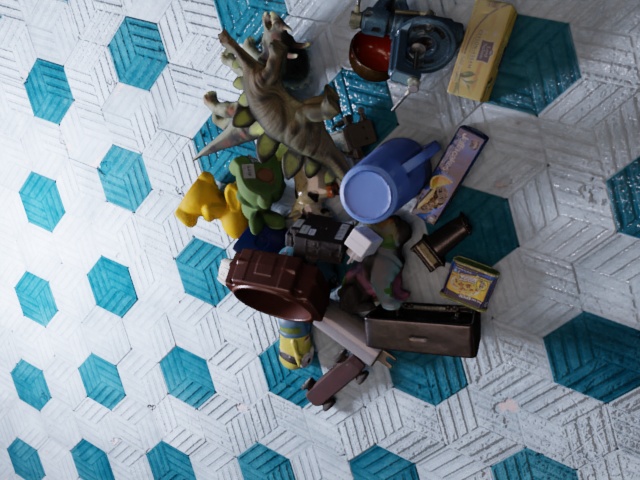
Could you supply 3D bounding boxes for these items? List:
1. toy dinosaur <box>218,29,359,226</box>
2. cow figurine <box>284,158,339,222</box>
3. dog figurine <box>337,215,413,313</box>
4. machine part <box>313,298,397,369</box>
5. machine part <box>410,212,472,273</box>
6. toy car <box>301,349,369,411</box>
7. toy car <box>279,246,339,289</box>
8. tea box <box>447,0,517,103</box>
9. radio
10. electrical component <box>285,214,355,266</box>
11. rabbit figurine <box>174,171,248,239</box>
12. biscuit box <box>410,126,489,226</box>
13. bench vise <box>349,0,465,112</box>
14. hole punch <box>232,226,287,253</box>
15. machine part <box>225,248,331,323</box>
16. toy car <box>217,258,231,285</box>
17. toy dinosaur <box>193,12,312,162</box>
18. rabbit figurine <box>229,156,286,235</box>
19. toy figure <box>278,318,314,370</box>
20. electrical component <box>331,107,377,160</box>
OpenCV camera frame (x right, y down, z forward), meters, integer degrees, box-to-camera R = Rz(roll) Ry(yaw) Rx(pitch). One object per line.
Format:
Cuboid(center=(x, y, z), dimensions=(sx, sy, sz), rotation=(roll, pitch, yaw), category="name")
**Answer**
Cuboid(center=(-0.046, -0.232, 1.086), dimensions=(0.471, 0.105, 0.198), rotation=(45, 116, -5), category="toy dinosaur")
Cuboid(center=(-0.024, -0.113, 1.204), dimensions=(0.127, 0.085, 0.194), rotation=(-8, 101, 21), category="cow figurine")
Cuboid(center=(0.114, 0.039, 1.165), dimensions=(0.192, 0.108, 0.219), rotation=(-9, 93, 29), category="dog figurine")
Cuboid(center=(0.072, 0.210, 1.236), dimensions=(0.243, 0.079, 0.079), rotation=(35, 114, 15), category="machine part")
Cuboid(center=(0.260, 0.003, 1.124), dimensions=(0.139, 0.039, 0.084), rotation=(-46, 73, 28), category="machine part")
Cuboid(center=(0.037, 0.335, 1.294), dimensions=(0.089, 0.053, 0.202), rotation=(44, 120, 5), category="toy car")
Cuboid(center=(-0.021, 0.047, 1.222), dimensions=(0.109, 0.161, 0.103), rotation=(-7, 59, 49), category="toy car")
Cuboid(center=(0.300, -0.344, 0.990), dimensions=(0.068, 0.098, 0.169), rotation=(21, 111, 21), category="tea box")
Cuboid(center=(0.220, 0.183, 1.129), dimensions=(0.230, 0.131, 0.073), rotation=(2, 102, 25), category="radio")
Cuboid(center=(-0.002, -0.003, 1.137), dimensions=(0.134, 0.115, 0.058), rotation=(12, 119, 14), category="electrical component")
Cuboid(center=(-0.239, -0.081, 1.313), dimensions=(0.173, 0.122, 0.162), rotation=(40, 106, -4), category="rabbit figurine")
Cuboid(center=(0.259, -0.129, 1.078), dimensions=(0.059, 0.063, 0.202), rotation=(32, 114, 14), category="biscuit box")
Cuboid(center=(0.156, -0.362, 0.990), dimensions=(0.224, 0.241, 0.128), rotation=(17, 146, -10), category="bench vise")
Cuboid(center=(-0.131, 0.011, 1.282), dimensions=(0.142, 0.092, 0.115), rotation=(39, 111, 17), category="hole punch")
Cuboid(center=(-0.089, 0.104, 1.160), dimensions=(0.201, 0.201, 0.087), rotation=(9, 67, 19), category="machine part")
Cuboid(center=(-0.165, 0.105, 1.335), dimensions=(0.202, 0.056, 0.073), rotation=(23, 110, 20), category="toy car")
Cuboid(center=(-0.147, -0.310, 1.205), dimensions=(0.192, 0.131, 0.404), rotation=(35, 120, 15), category="toy dinosaur")
Cuboid(center=(-0.128, -0.092, 1.207), dimensions=(0.170, 0.121, 0.159), rotation=(115, 137, -62), category="rabbit figurine")
Cuboid(center=(-0.062, 0.227, 1.302), dimensions=(0.089, 0.082, 0.180), rotation=(8, 113, 43), category="toy figure")
Cuboid(center=(0.074, -0.223, 1.145), dimensions=(0.045, 0.078, 0.102), rotation=(-10, 105, 65), category="electrical component")
